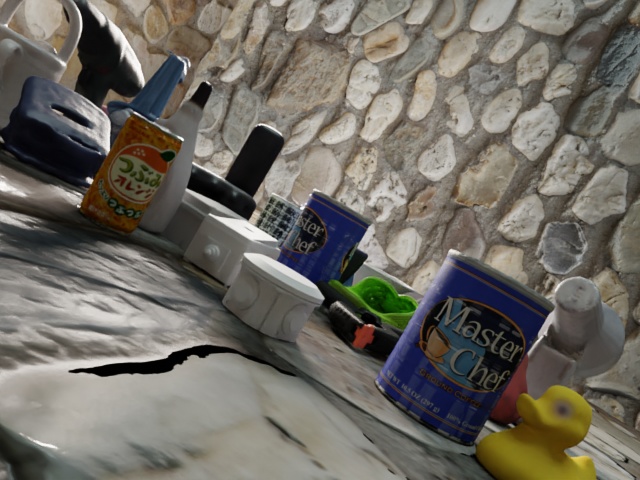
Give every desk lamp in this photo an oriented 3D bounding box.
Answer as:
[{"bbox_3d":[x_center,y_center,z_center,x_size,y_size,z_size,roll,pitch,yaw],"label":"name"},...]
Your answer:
[{"bbox_3d":[0.338,0.162,0.815,0.117,0.213,0.204,31,2,37],"label":"desk lamp"}]

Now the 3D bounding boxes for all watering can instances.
[{"bbox_3d":[-0.387,-0.241,0.748,0.101,0.194,0.172,28,2,-39],"label":"watering can"}]

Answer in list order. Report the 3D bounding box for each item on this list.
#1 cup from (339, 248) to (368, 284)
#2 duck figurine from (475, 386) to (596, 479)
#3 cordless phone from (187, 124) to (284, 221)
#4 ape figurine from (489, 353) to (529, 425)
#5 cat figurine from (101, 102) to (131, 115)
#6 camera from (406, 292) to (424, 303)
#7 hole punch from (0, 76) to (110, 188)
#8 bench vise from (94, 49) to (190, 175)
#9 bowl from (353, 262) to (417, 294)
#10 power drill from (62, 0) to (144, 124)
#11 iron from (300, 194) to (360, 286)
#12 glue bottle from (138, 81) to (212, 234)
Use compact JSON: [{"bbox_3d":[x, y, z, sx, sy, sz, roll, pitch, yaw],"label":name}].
[{"bbox_3d":[0.012,0.037,0.984,0.118,0.095,0.091,29,2,-15],"label":"cup"},{"bbox_3d":[0.186,0.161,0.457,0.105,0.086,0.077,29,2,-18],"label":"duck figurine"},{"bbox_3d":[-0.146,-0.100,0.832,0.148,0.185,0.094,29,2,-21],"label":"cordless phone"},{"bbox_3d":[0.222,0.170,0.692,0.077,0.092,0.076,30,2,22],"label":"ape figurine"},{"bbox_3d":[-0.340,-0.178,0.988,0.128,0.118,0.067,29,2,-30],"label":"cat figurine"},{"bbox_3d":[0.224,0.151,1.122,0.144,0.101,0.136,29,2,-32],"label":"camera"},{"bbox_3d":[-0.291,-0.123,0.651,0.109,0.091,0.100,28,2,-39],"label":"hole punch"},{"bbox_3d":[-0.249,-0.180,0.847,0.122,0.220,0.206,29,2,-26],"label":"bench vise"},{"bbox_3d":[0.125,0.104,1.257,0.167,0.075,0.167,30,2,-1],"label":"bowl"},{"bbox_3d":[-0.359,-0.238,0.878,0.075,0.208,0.230,30,2,6],"label":"power drill"},{"bbox_3d":[0.010,0.004,1.138,0.119,0.141,0.257,28,2,-43],"label":"iron"},{"bbox_3d":[-0.166,-0.098,0.630,0.078,0.173,0.037,30,2,19],"label":"glue bottle"}]
